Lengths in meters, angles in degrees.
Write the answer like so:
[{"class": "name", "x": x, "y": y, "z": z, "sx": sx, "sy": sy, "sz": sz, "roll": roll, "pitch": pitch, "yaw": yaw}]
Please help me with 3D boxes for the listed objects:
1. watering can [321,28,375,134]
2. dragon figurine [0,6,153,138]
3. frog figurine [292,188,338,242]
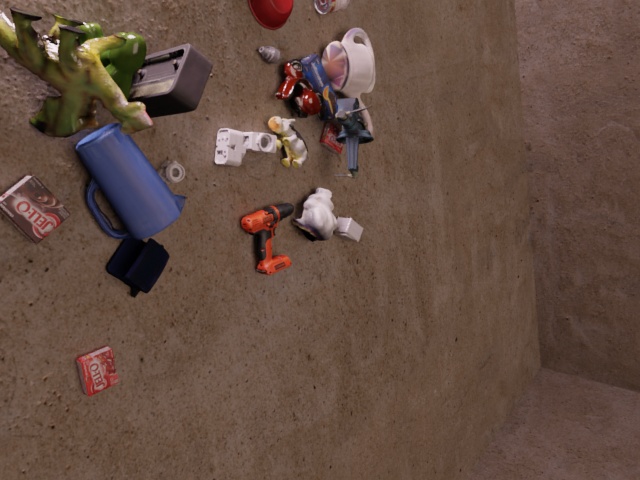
[{"class": "watering can", "x": 0.109, "y": -0.517, "z": 1.687, "sx": 0.104, "sy": 0.345, "sz": 0.226, "roll": 5, "pitch": 13, "yaw": 43}, {"class": "dragon figurine", "x": -0.511, "y": -0.305, "z": 0.978, "sx": 0.410, "sy": 0.238, "sz": 0.124, "roll": 16, "pitch": 26, "yaw": -4}, {"class": "frog figurine", "x": 0.005, "y": -0.081, "z": 1.612, "sx": 0.136, "sy": 0.161, "sz": 0.123, "roll": 40, "pitch": -14, "yaw": -22}]
